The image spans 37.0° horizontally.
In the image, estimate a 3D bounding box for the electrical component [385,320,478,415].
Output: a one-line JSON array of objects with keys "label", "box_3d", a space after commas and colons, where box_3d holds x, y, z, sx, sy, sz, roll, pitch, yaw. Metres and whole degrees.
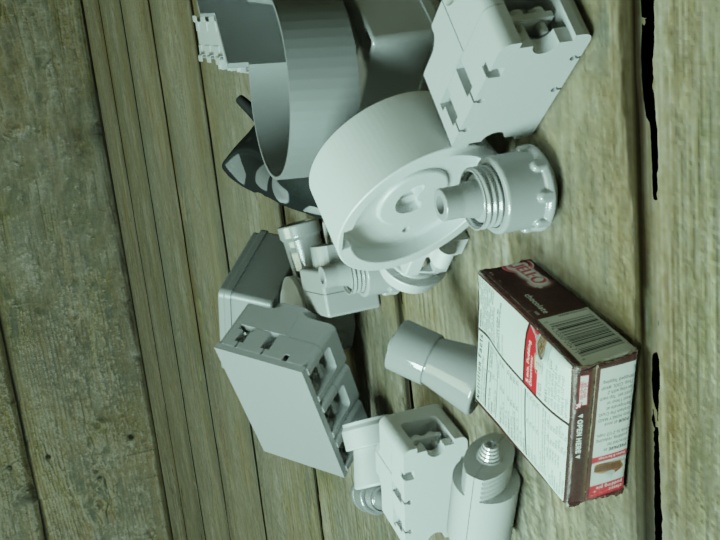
[{"label": "electrical component", "box_3d": [0.049, 0.059, 0.684, 0.065, 0.044, 0.044, 24, 137, 17]}]

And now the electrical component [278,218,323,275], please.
[{"label": "electrical component", "box_3d": [-0.052, -0.022, 1.006, 0.040, 0.040, 0.046, -174, 68, -72]}]

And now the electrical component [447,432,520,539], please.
[{"label": "electrical component", "box_3d": [0.080, 0.140, 0.689, 0.043, 0.043, 0.081, -122, 27, -48]}]

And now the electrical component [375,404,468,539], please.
[{"label": "electrical component", "box_3d": [0.045, 0.150, 0.792, 0.055, 0.050, 0.089, -131, 34, -58]}]

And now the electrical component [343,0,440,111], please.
[{"label": "electrical component", "box_3d": [0.007, -0.155, 0.709, 0.108, 0.056, 0.108, 107, 147, -56]}]

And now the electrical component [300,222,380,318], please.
[{"label": "electrical component", "box_3d": [-0.021, -0.004, 0.906, 0.066, 0.047, 0.076, -173, 73, -71]}]

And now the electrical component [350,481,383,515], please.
[{"label": "electrical component", "box_3d": [0.016, 0.197, 0.940, 0.061, 0.035, 0.035, 172, 87, -70]}]

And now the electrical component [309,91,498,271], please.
[{"label": "electrical component", "box_3d": [0.022, -0.057, 0.627, 0.060, 0.108, 0.108, 60, 156, 26]}]

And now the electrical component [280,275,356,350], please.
[{"label": "electrical component", "box_3d": [-0.040, 0.041, 0.987, 0.080, 0.051, 0.080, 169, 90, -72]}]

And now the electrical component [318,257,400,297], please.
[{"label": "electrical component", "box_3d": [0.000, 0.000, 0.819, 0.048, 0.062, 0.048, 169, 90, -72]}]

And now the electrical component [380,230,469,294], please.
[{"label": "electrical component", "box_3d": [0.039, -0.017, 0.716, 0.055, 0.048, 0.066, 111, 144, -47]}]

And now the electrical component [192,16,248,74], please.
[{"label": "electrical component", "box_3d": [-0.120, -0.228, 1.045, 0.121, 0.063, 0.078, -149, 50, -67]}]

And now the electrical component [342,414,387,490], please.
[{"label": "electrical component", "box_3d": [0.011, 0.154, 0.909, 0.045, 0.045, 0.055, 139, 118, -70]}]

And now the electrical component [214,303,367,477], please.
[{"label": "electrical component", "box_3d": [-0.053, 0.103, 0.940, 0.089, 0.061, 0.150, 13, 141, 28]}]

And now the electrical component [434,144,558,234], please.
[{"label": "electrical component", "box_3d": [0.071, -0.040, 0.574, 0.048, 0.062, 0.048, 169, 90, -72]}]

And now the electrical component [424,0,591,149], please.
[{"label": "electrical component", "box_3d": [0.071, -0.112, 0.549, 0.089, 0.050, 0.055, 114, 141, -61]}]

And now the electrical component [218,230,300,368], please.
[{"label": "electrical component", "box_3d": [-0.095, 0.035, 1.068, 0.108, 0.056, 0.108, -66, -16, -49]}]
